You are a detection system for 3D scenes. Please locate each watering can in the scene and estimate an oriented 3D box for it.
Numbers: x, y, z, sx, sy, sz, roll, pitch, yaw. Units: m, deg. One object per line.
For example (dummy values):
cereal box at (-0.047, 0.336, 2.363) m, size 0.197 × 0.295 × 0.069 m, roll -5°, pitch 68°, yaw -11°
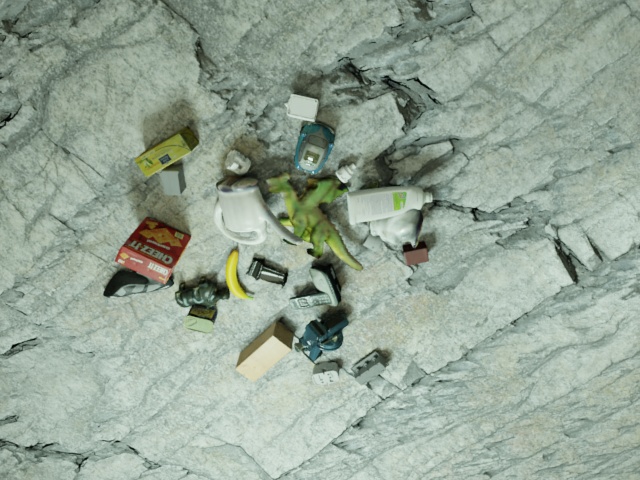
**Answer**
watering can at (-0.203, -0.088, 1.569) m, size 0.348 × 0.105 × 0.221 m, roll 5°, pitch 114°, yaw 35°

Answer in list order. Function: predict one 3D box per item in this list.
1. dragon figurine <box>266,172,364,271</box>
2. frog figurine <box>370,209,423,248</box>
dragon figurine at (0.005, -0.081, 1.618) m, size 0.409 × 0.124 × 0.240 m, roll 25°, pitch 105°, yaw -12°
frog figurine at (0.239, -0.053, 1.610) m, size 0.159 × 0.122 × 0.138 m, roll 12°, pitch 82°, yaw 6°
